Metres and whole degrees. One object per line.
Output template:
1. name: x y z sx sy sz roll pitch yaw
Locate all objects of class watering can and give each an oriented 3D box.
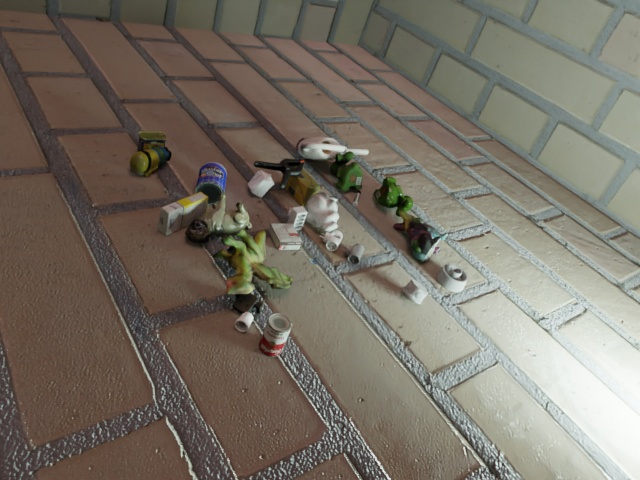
1. watering can: 0.039 -0.409 2.335 0.348 0.103 0.225 -1 8 -43

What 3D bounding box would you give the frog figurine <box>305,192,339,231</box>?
1. frog figurine: 0.006 -0.097 1.928 0.136 0.120 0.163 -22 36 19

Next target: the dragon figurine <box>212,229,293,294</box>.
1. dragon figurine: -0.189 0.076 1.620 0.244 0.120 0.414 41 25 11
